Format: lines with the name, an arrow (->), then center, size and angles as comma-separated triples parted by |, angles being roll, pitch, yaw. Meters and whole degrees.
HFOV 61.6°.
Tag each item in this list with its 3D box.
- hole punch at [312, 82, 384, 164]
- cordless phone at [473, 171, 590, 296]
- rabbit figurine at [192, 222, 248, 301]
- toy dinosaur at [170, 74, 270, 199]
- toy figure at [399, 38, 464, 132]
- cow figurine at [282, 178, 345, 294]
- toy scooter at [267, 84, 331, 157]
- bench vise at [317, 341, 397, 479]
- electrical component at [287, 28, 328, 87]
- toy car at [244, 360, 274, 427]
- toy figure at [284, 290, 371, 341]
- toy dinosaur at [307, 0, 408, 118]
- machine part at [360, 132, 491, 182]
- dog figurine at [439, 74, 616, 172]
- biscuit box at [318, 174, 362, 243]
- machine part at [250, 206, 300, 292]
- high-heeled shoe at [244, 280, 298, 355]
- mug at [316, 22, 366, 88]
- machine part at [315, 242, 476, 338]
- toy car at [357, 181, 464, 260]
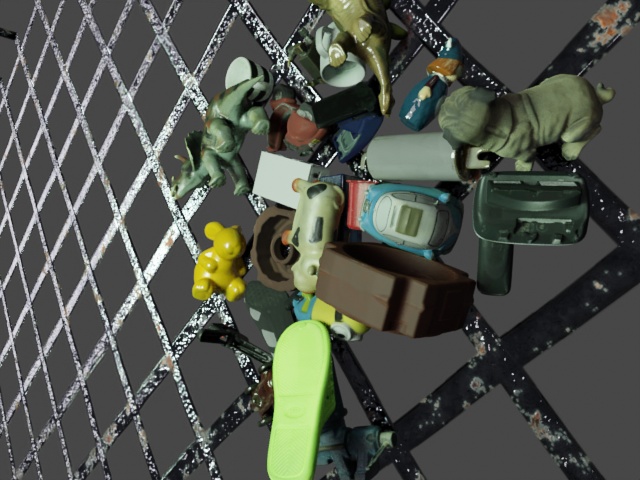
hole punch -> 0.057, -0.207, 0.941 | 0.116, 0.092, 0.142 | -23, 30, 10
cordless phone -> 0.283, 0.001, 0.735 | 0.147, 0.089, 0.184 | 3, 114, 15
rabbit figurine -> -0.200, 0.033, 1.161 | 0.173, 0.122, 0.162 | 119, 155, -47
toy dinosaur -> -0.203, -0.231, 1.134 | 0.192, 0.131, 0.404 | 58, 136, 26
toy figure -> 0.183, -0.245, 0.848 | 0.154, 0.058, 0.064 | -56, 17, 2
cow figurine -> -0.002, -0.003, 0.916 | 0.127, 0.085, 0.194 | 18, 98, 49
toy scooter -> -0.054, -0.220, 1.070 | 0.184, 0.075, 0.135 | 42, 116, 40
bench vise -> 0.018, 0.298, 0.934 | 0.224, 0.129, 0.240 | -17, 79, 39
electrical component -> -0.020, -0.345, 1.036 | 0.045, 0.102, 0.078 | -12, 54, 40
toy car -> -0.109, 0.308, 1.059 | 0.089, 0.053, 0.202 | 61, 148, 20
toy figure -> 0.016, 0.126, 0.972 | 0.180, 0.082, 0.089 | 14, 96, 46
toy dinosaur -> 0.042, -0.417, 0.900 | 0.105, 0.198, 0.471 | -24, 81, 31
machine part -> 0.161, -0.132, 0.855 | 0.243, 0.079, 0.079 | 7, 92, 45
dog figurine -> 0.262, -0.165, 0.683 | 0.172, 0.190, 0.121 | -41, 61, 32
biscuit box -> 0.037, -0.014, 0.976 | 0.063, 0.059, 0.202 | -2, 85, 43
machine part -> -0.065, 0.018, 1.075 | 0.180, 0.056, 0.179 | -3, 86, 43
high-heeled shoe -> -0.085, 0.186, 1.092 | 0.249, 0.086, 0.145 | -134, 29, -56
mug -> 0.032, -0.350, 0.981 | 0.081, 0.109, 0.107 | -23, 59, 44
machine part -> 0.109, 0.070, 0.803 | 0.202, 0.201, 0.087 | 25, 107, 41
toy car -> 0.140, -0.034, 0.813 | 0.162, 0.103, 0.109 | 16, 97, 3
